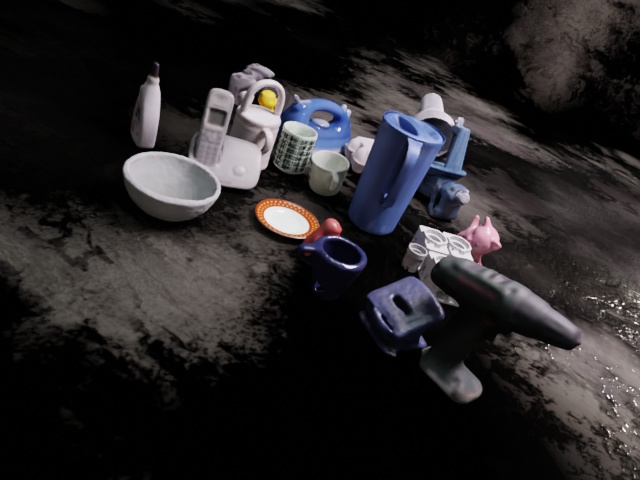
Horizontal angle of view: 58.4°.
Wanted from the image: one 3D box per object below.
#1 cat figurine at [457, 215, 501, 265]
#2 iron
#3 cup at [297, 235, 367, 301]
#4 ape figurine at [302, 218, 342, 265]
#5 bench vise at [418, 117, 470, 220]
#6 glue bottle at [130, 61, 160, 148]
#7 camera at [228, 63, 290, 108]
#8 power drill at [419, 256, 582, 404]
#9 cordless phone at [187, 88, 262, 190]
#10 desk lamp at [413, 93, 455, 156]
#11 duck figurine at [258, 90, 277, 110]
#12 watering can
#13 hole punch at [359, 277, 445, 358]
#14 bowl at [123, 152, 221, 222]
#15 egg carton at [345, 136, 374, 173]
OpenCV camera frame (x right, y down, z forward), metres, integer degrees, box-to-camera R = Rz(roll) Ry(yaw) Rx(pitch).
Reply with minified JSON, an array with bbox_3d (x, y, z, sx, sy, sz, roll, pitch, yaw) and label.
[{"bbox_3d":[0.343,-0.005,1.238,0.067,0.118,0.127,17,31,-9],"label":"cat figurine"},{"bbox_3d":[0.004,-0.293,1.441,0.259,0.141,0.118,-8,42,-41],"label":"iron"},{"bbox_3d":[0.009,0.051,0.950,0.118,0.095,0.091,11,32,-20],"label":"cup"},{"bbox_3d":[0.009,0.004,1.028,0.076,0.092,0.078,32,32,16],"label":"ape figurine"},{"bbox_3d":[0.326,-0.171,1.387,0.122,0.219,0.206,-3,39,-37],"label":"bench vise"},{"bbox_3d":[-0.344,-0.275,1.148,0.037,0.173,0.078,-3,39,-37],"label":"glue bottle"},{"bbox_3d":[-0.158,-0.409,1.554,0.136,0.101,0.143,30,31,13],"label":"camera"},{"bbox_3d":[0.243,0.140,0.855,0.076,0.208,0.229,-12,45,-44],"label":"power drill"},{"bbox_3d":[-0.176,-0.196,1.125,0.148,0.185,0.094,9,33,-22],"label":"cordless phone"},{"bbox_3d":[0.266,-0.268,1.506,0.118,0.213,0.203,18,31,-9],"label":"desk lamp"},{"bbox_3d":[-0.147,-0.345,1.475,0.105,0.086,0.077,-10,43,-43],"label":"duck figurine"},{"bbox_3d":[-0.141,-0.261,1.241,0.172,0.194,0.101,39,34,25],"label":"watering can"},{"bbox_3d":[0.131,0.121,0.927,0.101,0.091,0.108,0,38,-34],"label":"hole punch"},{"bbox_3d":[-0.262,-0.082,0.997,0.167,0.075,0.167,17,31,-10],"label":"bowl"},{"bbox_3d":[0.139,-0.212,1.474,0.151,0.069,0.107,5,35,-28],"label":"egg carton"}]
